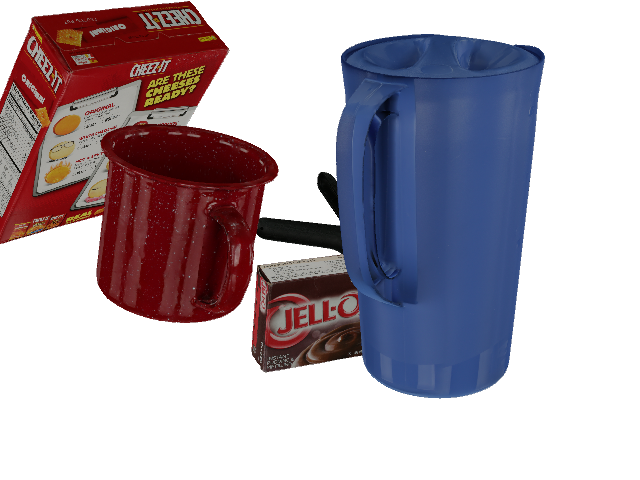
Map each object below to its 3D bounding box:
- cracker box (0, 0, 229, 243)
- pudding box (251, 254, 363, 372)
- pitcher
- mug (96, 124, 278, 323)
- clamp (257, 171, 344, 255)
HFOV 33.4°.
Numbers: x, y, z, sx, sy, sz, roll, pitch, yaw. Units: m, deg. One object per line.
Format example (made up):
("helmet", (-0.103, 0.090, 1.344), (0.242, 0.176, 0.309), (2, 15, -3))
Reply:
("cracker box", (-0.197, -0.103, 0.922), (0.163, 0.072, 0.214), (-20, -25, -45))
("pudding box", (-0.001, 0.060, 0.924), (0.113, 0.090, 0.039), (-9, 33, -23))
("pitcher", (0.075, -0.014, 0.737), (0.149, 0.243, 0.145), (-5, 22, -8))
("mug", (-0.068, -0.004, 0.560), (0.093, 0.081, 0.117), (-5, 27, -36))
("clamp", (0.036, -0.003, 1.260), (0.210, 0.036, 0.164), (32, 39, 23))
